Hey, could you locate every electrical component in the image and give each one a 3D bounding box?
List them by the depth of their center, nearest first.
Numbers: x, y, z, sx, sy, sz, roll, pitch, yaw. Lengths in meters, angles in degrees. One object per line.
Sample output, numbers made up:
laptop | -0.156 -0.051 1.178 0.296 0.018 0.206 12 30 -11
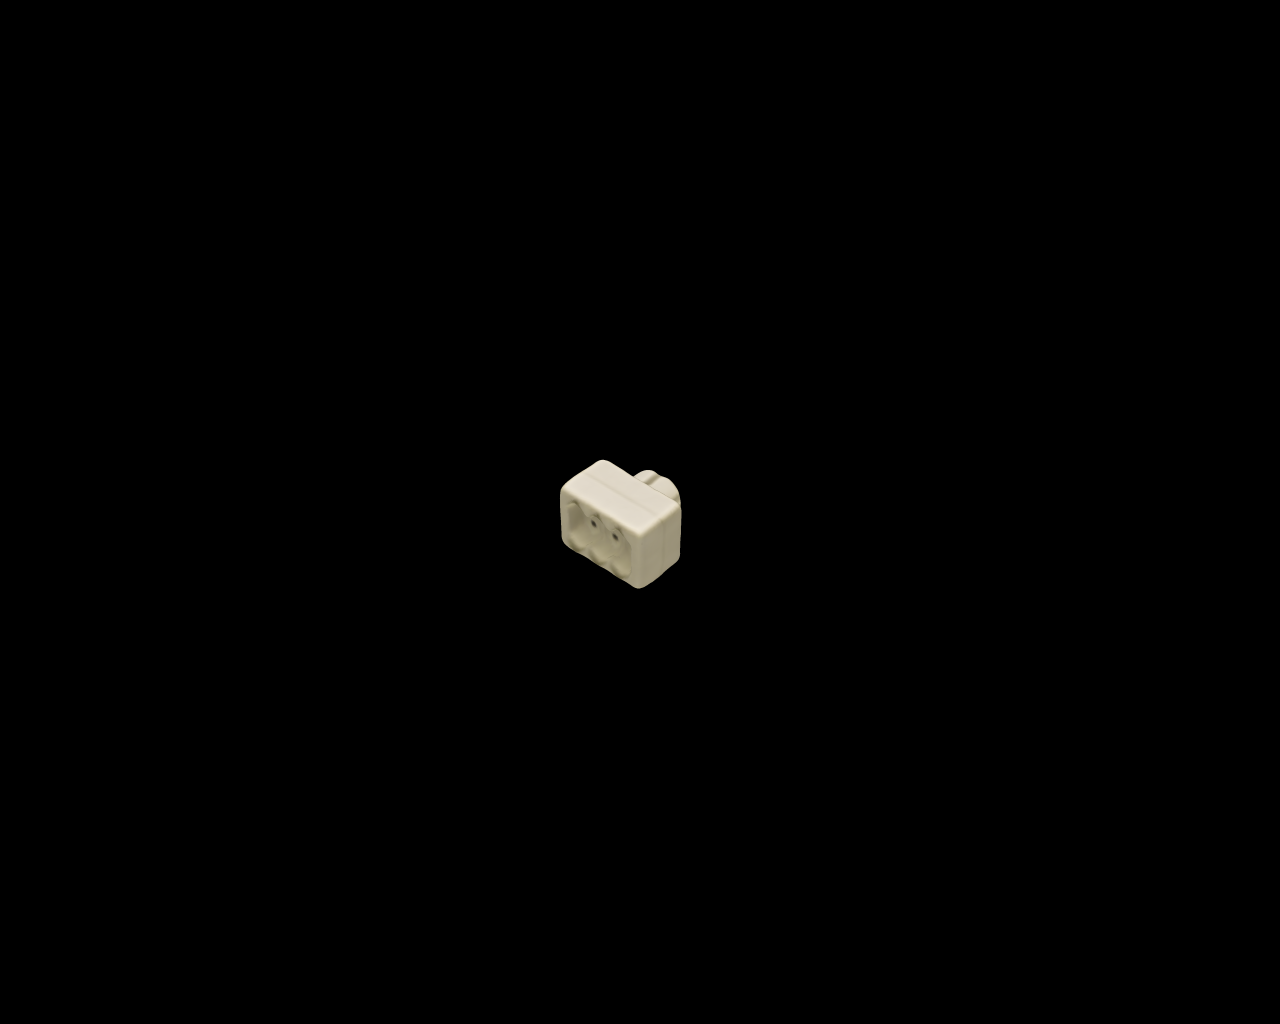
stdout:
electrical component | 0.001 -0.003 0.650 0.066 0.047 0.077 31 51 30
